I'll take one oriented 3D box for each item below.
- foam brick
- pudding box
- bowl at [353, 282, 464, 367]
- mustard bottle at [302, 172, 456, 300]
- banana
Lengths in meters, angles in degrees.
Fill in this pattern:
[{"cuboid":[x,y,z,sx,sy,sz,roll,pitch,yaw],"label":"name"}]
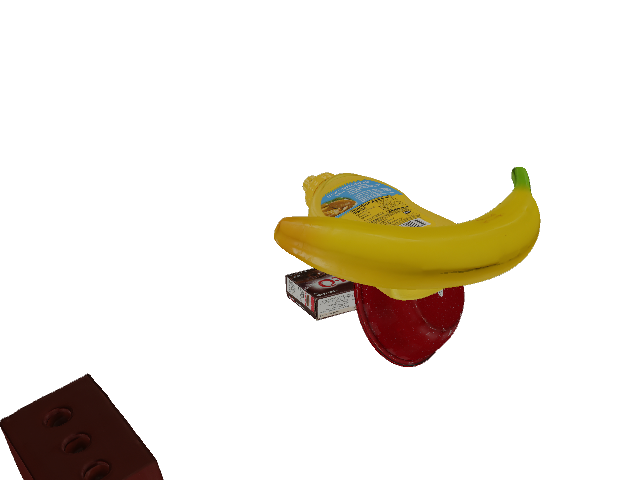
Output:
[{"cuboid":[-0.115,0.116,0.528,0.052,0.051,0.078,-27,42,-24],"label":"foam brick"},{"cuboid":[0.021,0.066,1.468,0.113,0.039,0.090,-15,25,-25],"label":"pudding box"},{"cuboid":[0.111,0.058,1.184,0.055,0.162,0.161,-12,-9,44],"label":"bowl"},{"cuboid":[0.044,-0.016,0.979,0.096,0.058,0.192,-23,38,-28],"label":"mustard bottle"},{"cuboid":[0.068,0.000,0.644,0.197,0.037,0.070,-12,45,-33],"label":"banana"}]
